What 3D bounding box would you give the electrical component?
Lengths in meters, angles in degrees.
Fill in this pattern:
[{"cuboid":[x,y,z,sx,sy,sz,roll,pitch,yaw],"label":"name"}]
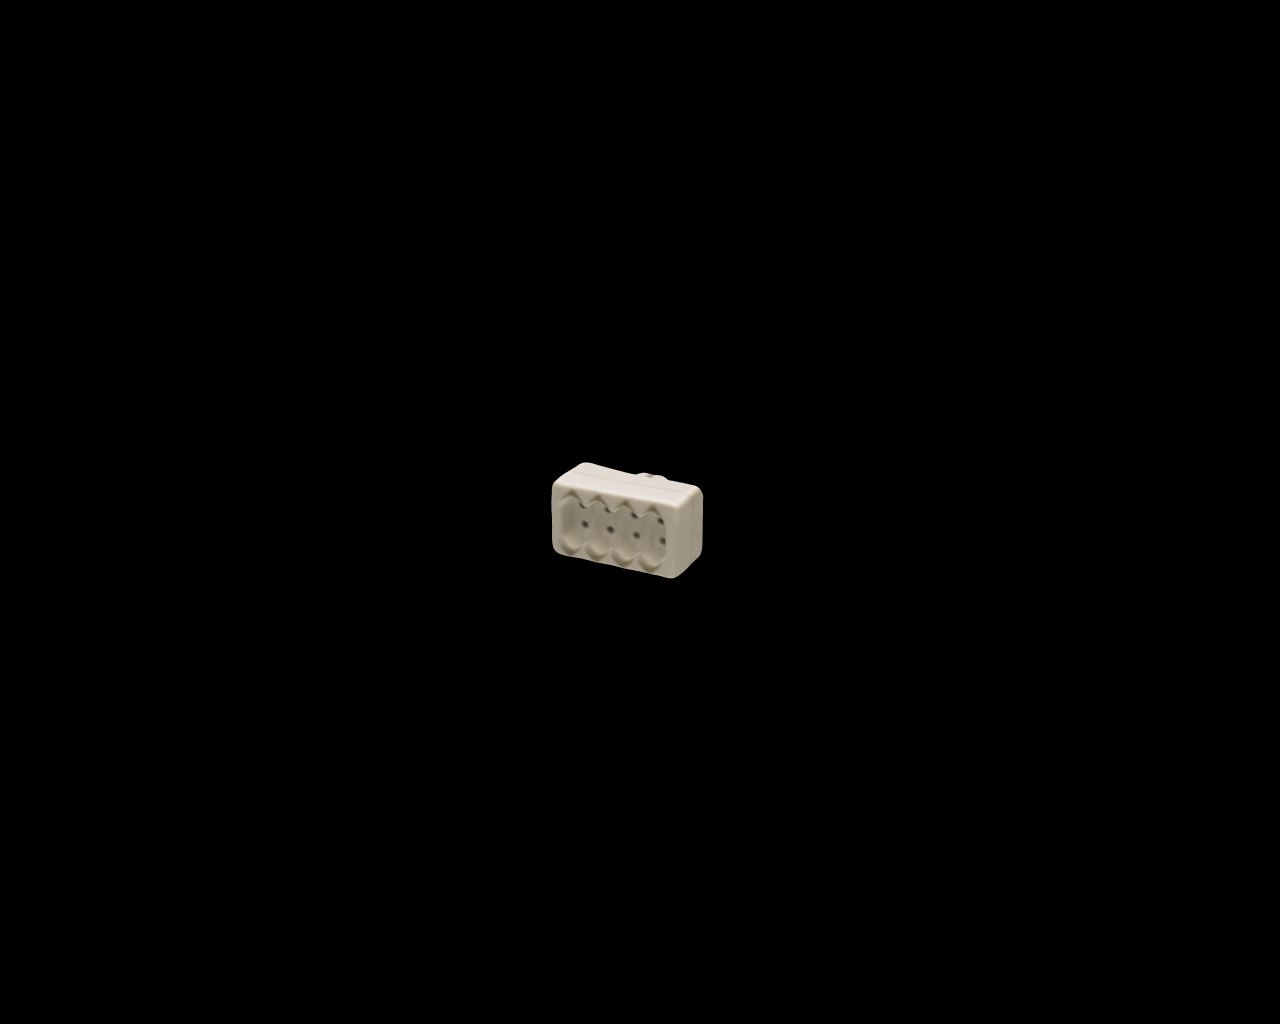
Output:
[{"cuboid":[0.001,-0.003,0.650,0.083,0.047,0.076,12,28,25],"label":"electrical component"}]
